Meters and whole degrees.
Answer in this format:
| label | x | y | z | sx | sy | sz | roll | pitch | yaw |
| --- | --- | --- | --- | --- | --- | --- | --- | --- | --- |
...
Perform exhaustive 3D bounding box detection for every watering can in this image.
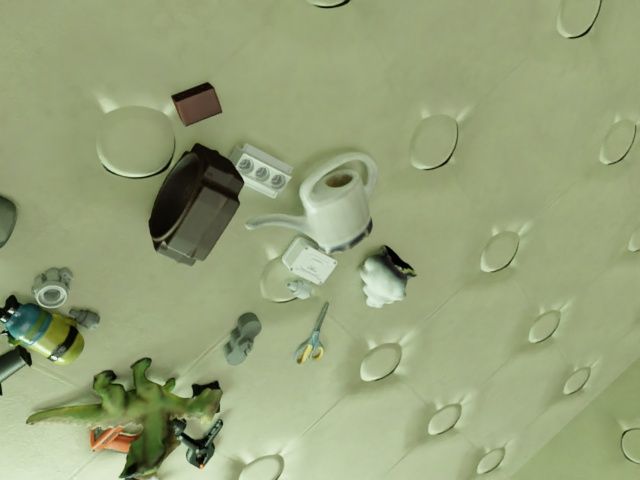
| label | x | y | z | sx | sy | sz | roll | pitch | yaw |
| --- | --- | --- | --- | --- | --- | --- | --- | --- | --- |
| watering can | 0.004 | -0.059 | 1.166 | 0.351 | 0.105 | 0.219 | -34 | 128 | -20 |

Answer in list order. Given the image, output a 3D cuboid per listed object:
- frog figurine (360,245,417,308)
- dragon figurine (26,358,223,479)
| label | x | y | z | sx | sy | sz | roll | pitch | yaw |
| --- | --- | --- | --- | --- | --- | --- | --- | --- | --- |
| frog figurine | 0.162 | 0.115 | 1.356 | 0.137 | 0.124 | 0.157 | 34 | 110 | -4 |
| dragon figurine | -0.417 | 0.405 | 1.134 | 0.413 | 0.247 | 0.119 | -19 | 130 | -20 |
